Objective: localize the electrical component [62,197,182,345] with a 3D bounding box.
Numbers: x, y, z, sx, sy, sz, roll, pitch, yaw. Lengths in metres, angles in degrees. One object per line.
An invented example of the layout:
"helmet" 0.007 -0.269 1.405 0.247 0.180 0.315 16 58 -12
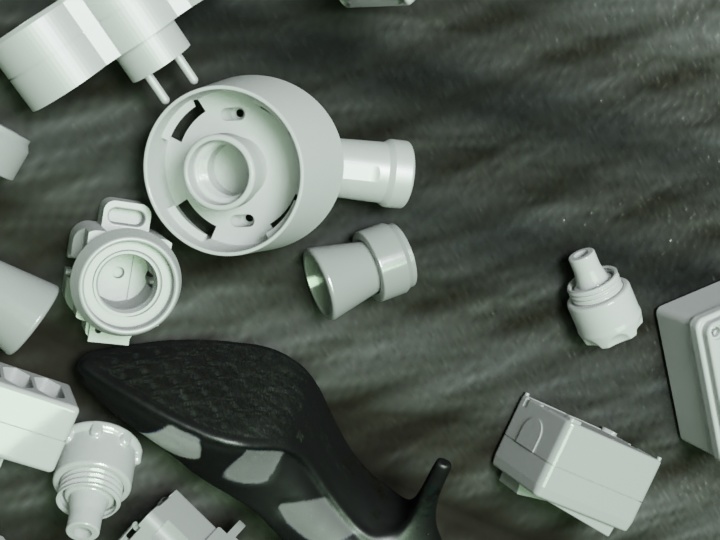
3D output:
"electrical component" -0.129 0.004 0.579 0.058 0.057 0.078 8 97 -22

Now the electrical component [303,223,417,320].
"electrical component" 0.000 0.000 0.635 0.055 0.045 0.045 -20 107 -17

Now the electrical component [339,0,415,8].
"electrical component" -0.005 -0.195 0.561 0.056 0.109 0.108 -43 112 -5

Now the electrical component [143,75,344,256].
"electrical component" -0.065 -0.056 0.586 0.099 0.064 0.099 3 101 14

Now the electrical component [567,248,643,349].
"electrical component" 0.155 0.016 0.699 0.043 0.043 0.062 -31 108 -13

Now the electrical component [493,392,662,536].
"electrical component" 0.145 0.131 0.707 0.096 0.062 0.061 25 91 -23

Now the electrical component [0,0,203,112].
"electrical component" -0.114 -0.123 0.562 0.138 0.052 0.073 -37 111 -11

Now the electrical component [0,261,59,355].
"electrical component" -0.198 0.009 0.563 0.065 0.044 0.044 38 85 -19

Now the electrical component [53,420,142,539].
"electrical component" -0.146 0.117 0.587 0.048 0.062 0.048 -1 133 -1

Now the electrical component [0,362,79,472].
"electrical component" -0.205 0.089 0.571 0.083 0.047 0.075 23 91 -23

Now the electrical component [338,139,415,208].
"electrical component" 0.004 -0.058 0.629 0.046 0.040 0.040 5 99 -16

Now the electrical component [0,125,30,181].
"electrical component" -0.200 -0.052 0.547 0.045 0.045 0.055 30 88 -23

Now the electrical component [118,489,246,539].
"electrical component" -0.103 0.163 0.612 0.064 0.081 0.042 42 105 4

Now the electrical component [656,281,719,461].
"electrical component" 0.272 0.061 0.746 0.109 0.056 0.108 -21 107 -16

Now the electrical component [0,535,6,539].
"electrical component" -0.176 0.186 0.601 0.076 0.047 0.083 -34 110 -12
